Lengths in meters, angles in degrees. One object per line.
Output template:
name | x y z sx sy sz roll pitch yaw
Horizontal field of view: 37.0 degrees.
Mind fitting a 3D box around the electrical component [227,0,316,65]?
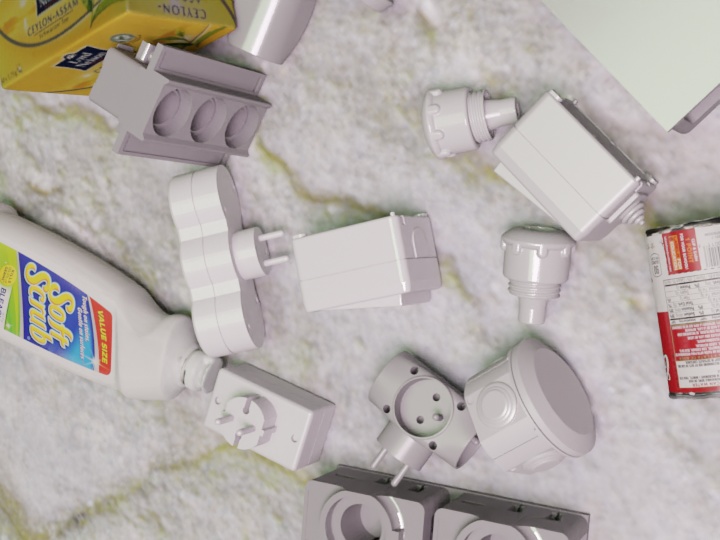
electrical component | -0.076 -0.200 0.782 0.079 0.043 0.077 30 104 23

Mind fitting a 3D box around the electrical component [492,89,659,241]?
electrical component | 0.137 -0.057 0.673 0.061 0.062 0.096 -47 73 20

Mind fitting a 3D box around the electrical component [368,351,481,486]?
electrical component | 0.038 0.109 0.731 0.077 0.044 0.079 36 93 20

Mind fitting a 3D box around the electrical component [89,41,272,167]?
electrical component | -0.128 -0.119 0.766 0.063 0.121 0.078 33 105 24

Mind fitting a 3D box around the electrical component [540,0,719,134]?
electrical component | 0.169 -0.184 0.653 0.105 0.060 0.186 -45 73 20

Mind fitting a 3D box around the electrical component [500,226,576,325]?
electrical component | 0.114 0.004 0.697 0.048 0.048 0.062 9 102 26

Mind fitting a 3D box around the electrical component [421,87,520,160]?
electrical component | 0.074 -0.100 0.712 0.062 0.048 0.048 -8 88 19

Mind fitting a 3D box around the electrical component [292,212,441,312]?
electrical component | 0.000 0.000 0.741 0.096 0.062 0.061 -12 86 26

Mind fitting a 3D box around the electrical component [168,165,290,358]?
electrical component | -0.089 -0.010 0.790 0.074 0.052 0.138 -13 86 10

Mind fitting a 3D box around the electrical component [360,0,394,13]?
electrical component | 0.012 -0.213 0.731 0.078 0.058 0.057 46 107 17

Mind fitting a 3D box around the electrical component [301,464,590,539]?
electrical component | 0.051 0.204 0.724 0.186 0.060 0.105 6 94 26

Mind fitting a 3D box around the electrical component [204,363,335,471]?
electrical component | -0.075 0.107 0.773 0.083 0.076 0.047 22 101 24

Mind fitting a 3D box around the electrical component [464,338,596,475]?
electrical component | 0.109 0.088 0.682 0.051 0.080 0.080 -35 77 28
